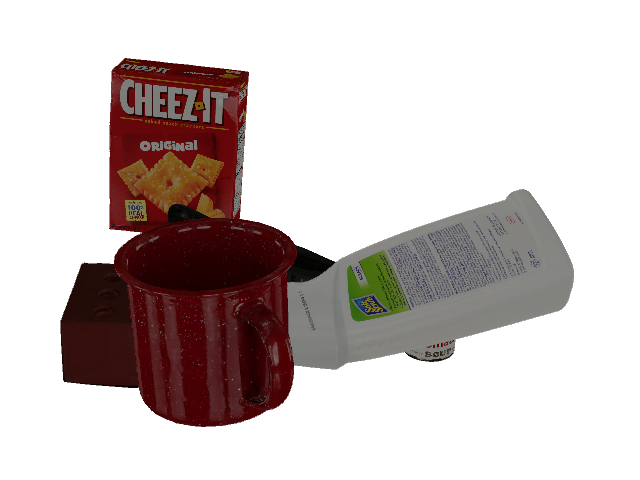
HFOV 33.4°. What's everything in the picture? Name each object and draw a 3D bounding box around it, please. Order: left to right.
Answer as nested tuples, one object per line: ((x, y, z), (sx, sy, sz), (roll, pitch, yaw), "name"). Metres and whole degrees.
((-0.146, 0.057, 0.737), (0.053, 0.051, 0.078), (4, 29, -4), "foam brick")
((-0.182, -0.112, 1.357), (0.164, 0.214, 0.072), (7, 23, 3), "cracker box")
((-0.050, 0.047, 0.550), (0.093, 0.081, 0.117), (-19, 29, -34), "mug")
((-0.061, 0.024, 1.076), (0.210, 0.036, 0.164), (18, 19, -7), "clamp")
((0.060, 0.036, 0.818), (0.250, 0.102, 0.068), (-14, -40, -12), "bleach bottle")
((0.134, 0.088, 1.300), (0.068, 0.102, 0.068), (1, 24, -1), "soup can")
